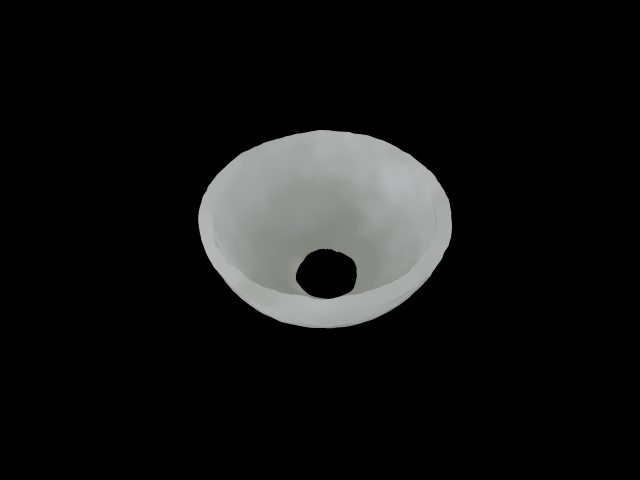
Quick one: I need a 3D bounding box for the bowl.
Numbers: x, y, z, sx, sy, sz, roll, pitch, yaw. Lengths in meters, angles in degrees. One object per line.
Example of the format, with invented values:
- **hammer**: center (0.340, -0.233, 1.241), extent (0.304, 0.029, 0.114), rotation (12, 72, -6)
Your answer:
- **bowl**: center (0.004, 0.001, 0.400), extent (0.167, 0.075, 0.167), rotation (0, 47, 0)
